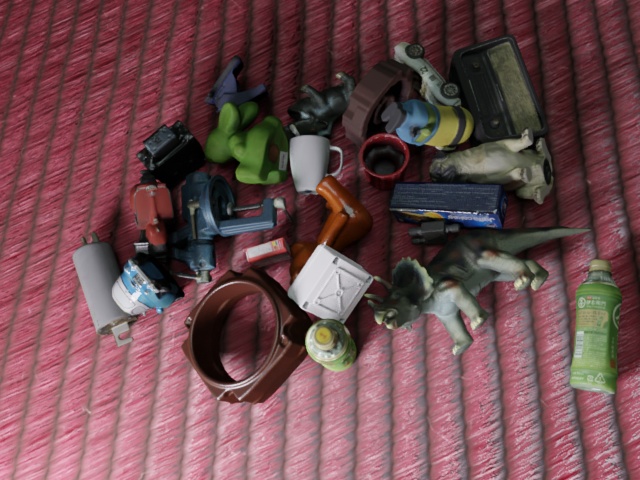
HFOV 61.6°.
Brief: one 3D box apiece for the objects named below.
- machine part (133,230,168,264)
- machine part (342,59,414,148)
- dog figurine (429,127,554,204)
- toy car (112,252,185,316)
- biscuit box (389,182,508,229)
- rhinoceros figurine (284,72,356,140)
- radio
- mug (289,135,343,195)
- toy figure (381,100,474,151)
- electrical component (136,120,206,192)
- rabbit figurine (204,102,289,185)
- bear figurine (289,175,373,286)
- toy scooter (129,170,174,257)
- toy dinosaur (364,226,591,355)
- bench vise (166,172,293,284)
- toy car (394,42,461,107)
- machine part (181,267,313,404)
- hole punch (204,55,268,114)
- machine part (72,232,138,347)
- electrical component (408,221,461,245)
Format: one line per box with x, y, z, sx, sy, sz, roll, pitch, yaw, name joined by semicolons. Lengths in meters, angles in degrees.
-0.337;-0.019;1.083;0.084;0.039;0.139;-2;73;12;machine part
0.112;-0.259;1.037;0.056;0.179;0.179;36;80;19;machine part
0.323;-0.125;1.014;0.191;0.172;0.121;-5;60;42;dog figurine
-0.322;0.089;0.977;0.103;0.161;0.109;-41;87;-7;toy car
0.233;-0.064;0.978;0.203;0.059;0.063;6;68;31;biscuit box
0.003;-0.263;1.105;0.190;0.073;0.112;-28;81;-4;rhinoceros figurine
0.345;-0.280;1.060;0.131;0.073;0.229;-13;70;3;radio
-0.009;-0.144;1.065;0.110;0.081;0.107;2;83;2;mug
0.205;-0.214;0.993;0.180;0.089;0.082;7;75;-33;toy figure
-0.296;-0.171;1.076;0.115;0.134;0.058;-44;72;-6;electrical component
-0.158;-0.188;1.045;0.170;0.121;0.159;10;107;27;rabbit figurine
0.000;0.000;0.995;0.196;0.120;0.132;-44;66;0;bear figurine
-0.307;-0.070;0.980;0.075;0.135;0.184;-10;42;-19;toy scooter
0.261;0.053;0.944;0.405;0.131;0.192;-35;62;-14;toy dinosaur
-0.179;-0.031;1.022;0.241;0.128;0.223;-8;67;14;bench vise
0.217;-0.318;1.089;0.056;0.073;0.202;-31;71;-7;toy car
-0.130;0.165;0.936;0.201;0.087;0.201;-49;58;5;machine part
-0.170;-0.302;1.111;0.092;0.142;0.116;39;96;-11;hole punch
-0.416;0.092;1.035;0.079;0.079;0.243;-26;72;-1;machine part
0.212;-0.011;0.987;0.094;0.063;0.021;-6;62;20;electrical component
